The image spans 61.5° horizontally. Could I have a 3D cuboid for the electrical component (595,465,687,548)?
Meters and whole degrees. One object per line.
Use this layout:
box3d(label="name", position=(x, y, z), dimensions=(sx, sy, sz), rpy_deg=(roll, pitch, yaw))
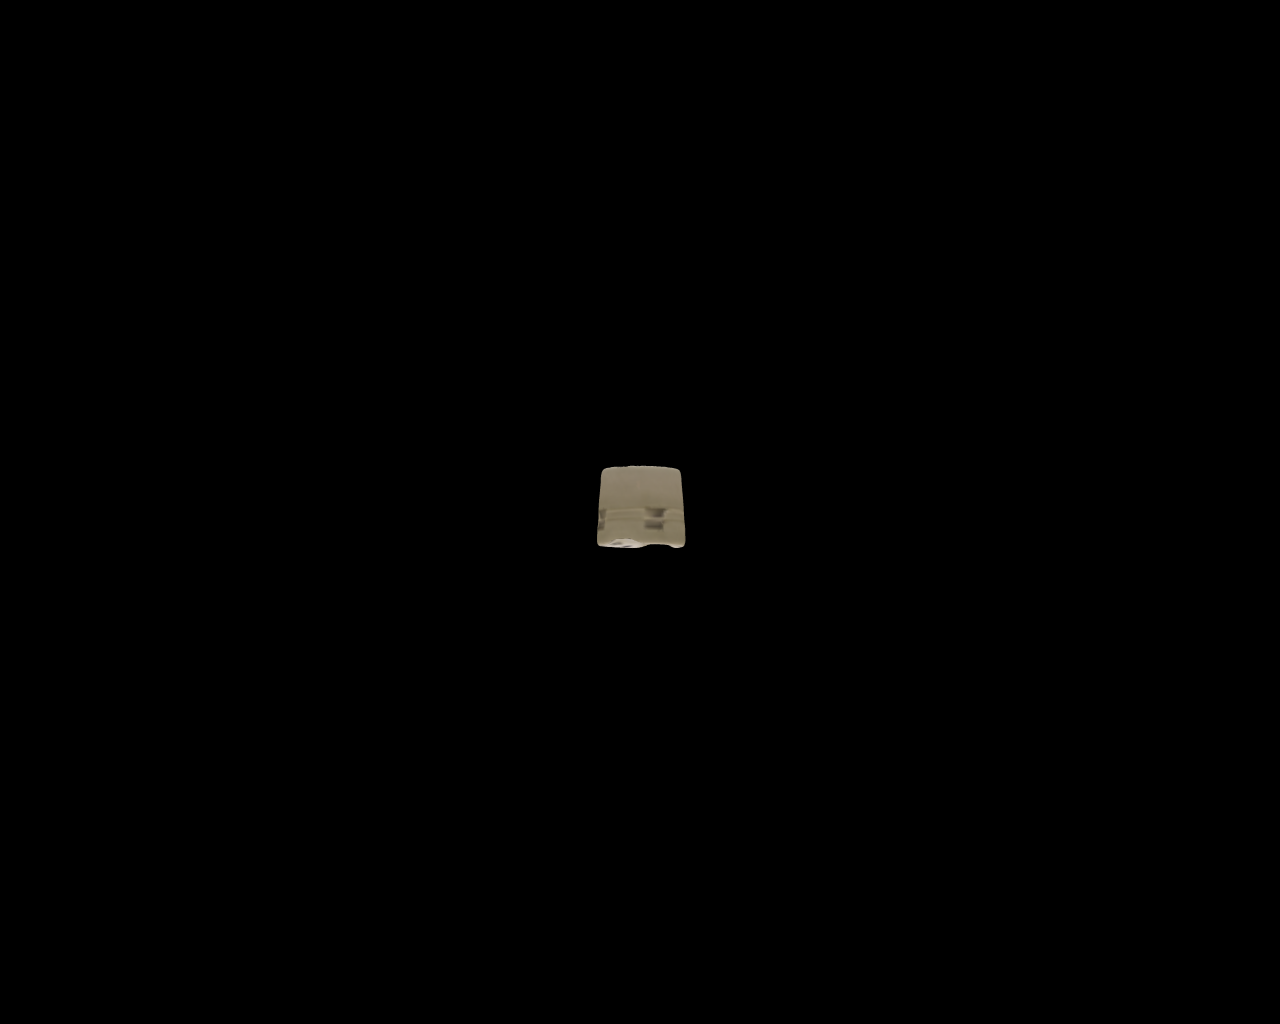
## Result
box3d(label="electrical component", position=(0.001, -0.003, 0.650), dimensions=(0.055, 0.047, 0.055), rpy_deg=(0, -4, 0))
